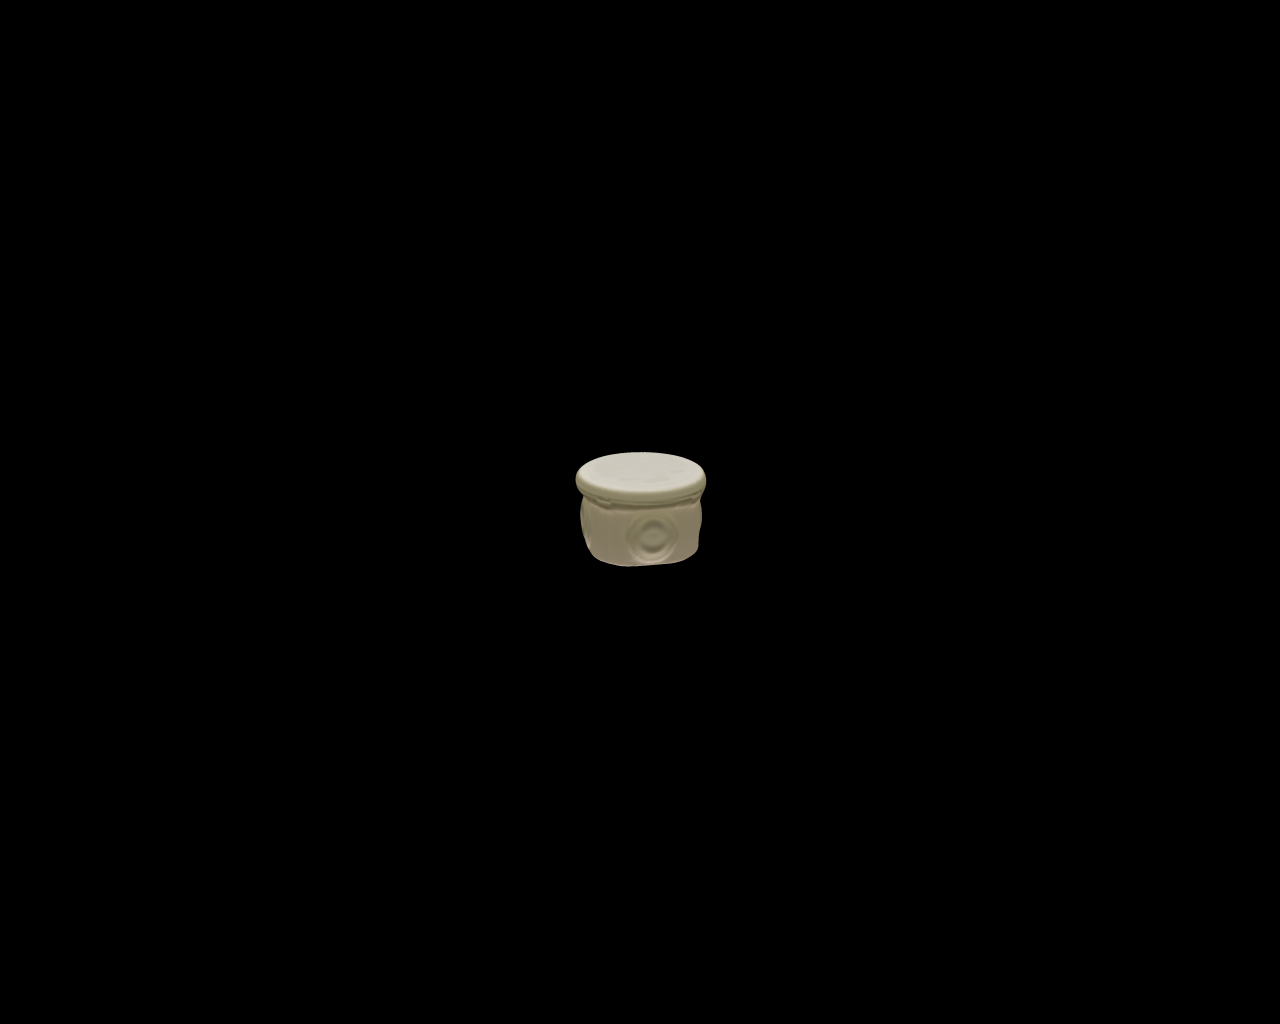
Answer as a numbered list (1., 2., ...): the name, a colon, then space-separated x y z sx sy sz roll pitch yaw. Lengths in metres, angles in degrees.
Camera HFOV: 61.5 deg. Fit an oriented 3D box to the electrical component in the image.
1. electrical component: 0.001 -0.003 0.650 0.080 0.050 0.080 0 20 0
